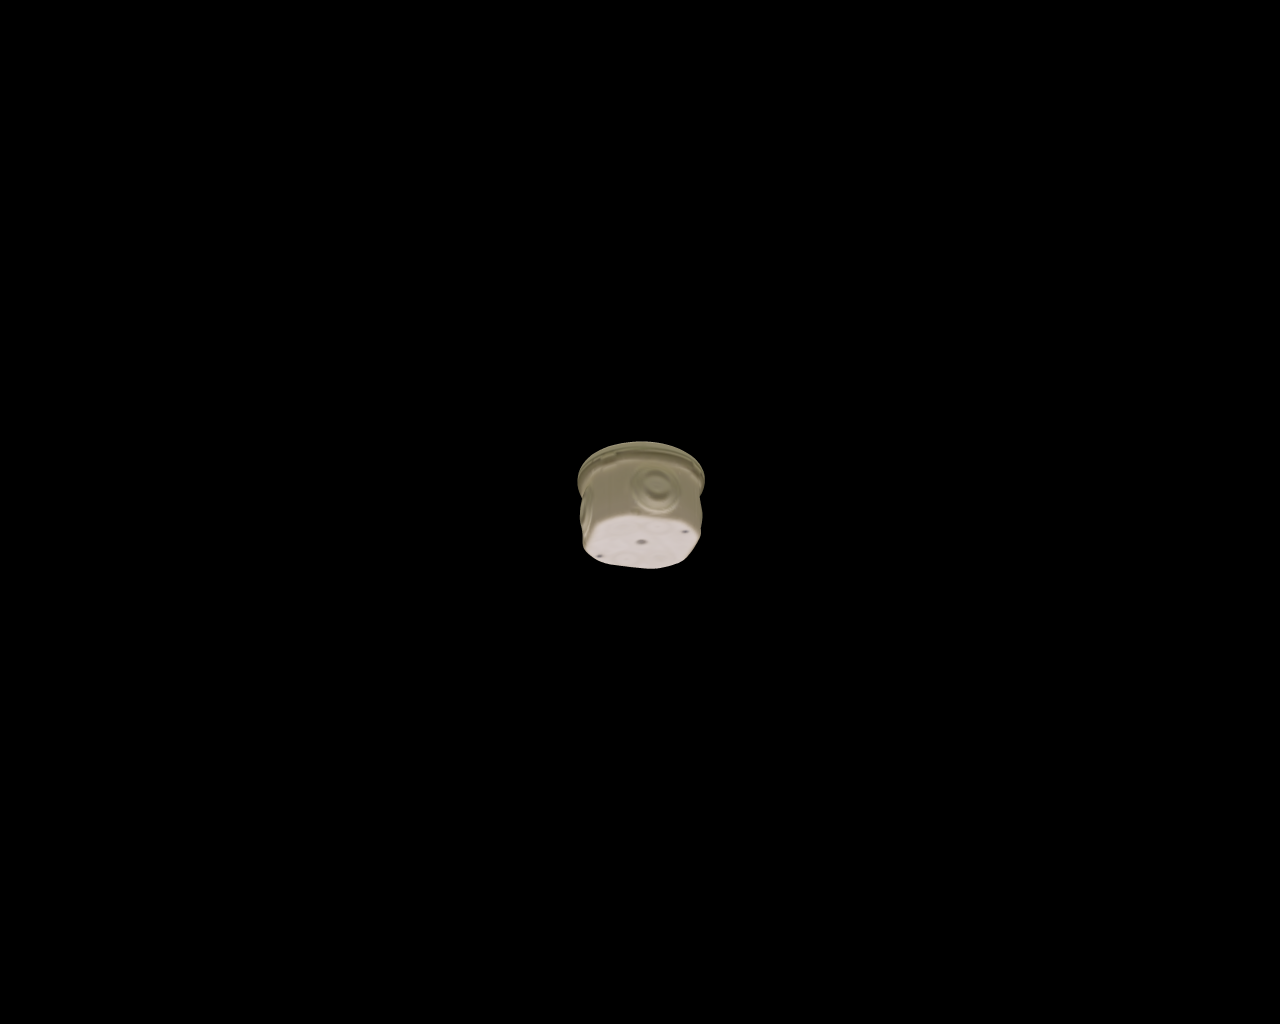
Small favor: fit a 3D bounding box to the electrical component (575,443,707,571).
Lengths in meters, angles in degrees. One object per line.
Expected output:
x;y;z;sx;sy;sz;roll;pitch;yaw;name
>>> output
0.001;-0.003;0.650;0.080;0.051;0.080;0;-30;0;electrical component
